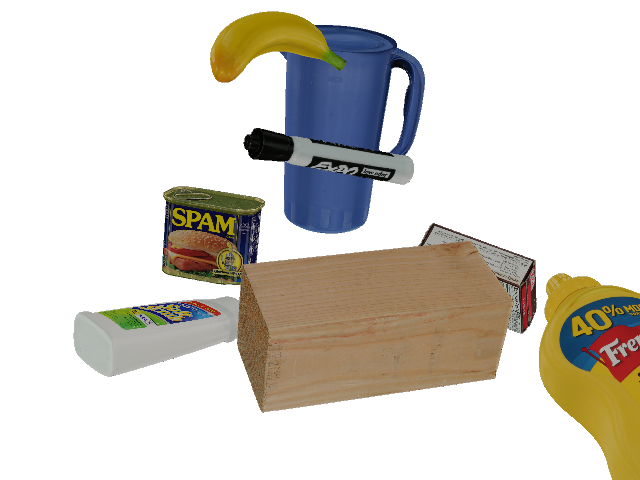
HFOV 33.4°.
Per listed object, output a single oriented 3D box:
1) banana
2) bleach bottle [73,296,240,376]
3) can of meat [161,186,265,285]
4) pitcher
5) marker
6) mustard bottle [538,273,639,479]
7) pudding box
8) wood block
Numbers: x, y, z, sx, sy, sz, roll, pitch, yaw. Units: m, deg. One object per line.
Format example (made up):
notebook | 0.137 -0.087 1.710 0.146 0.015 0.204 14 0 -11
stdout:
banana | -0.047 -0.181 0.980 0.070 0.037 0.197 42 32 20
bleach bottle | -0.195 0.115 1.430 0.250 0.068 0.103 -11 26 -40
can of meat | -0.113 -0.004 1.100 0.102 0.084 0.057 10 17 13
pitcher | 0.026 -0.135 1.310 0.144 0.243 0.149 -9 27 -28
marker | 0.006 -0.052 0.658 0.120 0.020 0.020 7 -4 -35
mustard bottle | 0.182 0.078 0.620 0.096 0.058 0.192 -13 35 -11
pudding box | 0.155 0.038 1.052 0.114 0.039 0.090 20 -30 24
wood block | 0.042 0.070 0.892 0.205 0.090 0.091 -6 36 -17
